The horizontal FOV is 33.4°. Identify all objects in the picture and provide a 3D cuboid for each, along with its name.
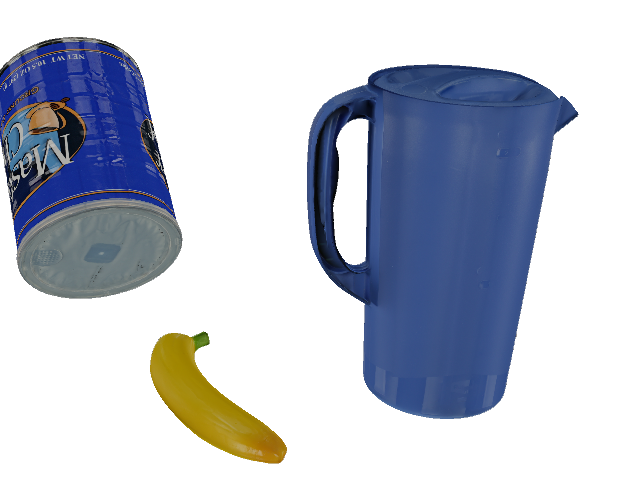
[{"bbox_3d":[0.081,0.000,0.764,0.149,0.243,0.144,15,23,29],"label":"pitcher"},{"bbox_3d":[-0.092,0.118,0.845,0.069,0.037,0.198,-10,28,-21],"label":"banana"},{"bbox_3d":[-0.155,-0.047,0.702,0.102,0.140,0.103,-13,-31,-8],"label":"coffee can"}]
